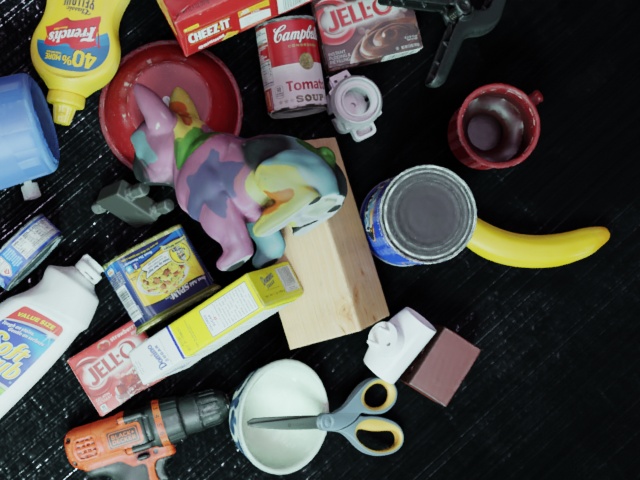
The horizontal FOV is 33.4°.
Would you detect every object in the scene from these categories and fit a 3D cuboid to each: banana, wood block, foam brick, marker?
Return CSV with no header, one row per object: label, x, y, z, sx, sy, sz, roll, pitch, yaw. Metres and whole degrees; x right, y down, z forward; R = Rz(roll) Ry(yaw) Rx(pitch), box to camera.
banana,0.234,-0.002,1.220,0.197,0.037,0.069,13,88,-5
wood block,-0.007,0.001,1.154,0.091,0.090,0.206,-18,90,26
foam brick,0.135,0.140,1.197,0.051,0.053,0.078,33,84,-4
marker,-0.333,-0.104,1.173,0.020,0.020,0.121,-17,90,-7

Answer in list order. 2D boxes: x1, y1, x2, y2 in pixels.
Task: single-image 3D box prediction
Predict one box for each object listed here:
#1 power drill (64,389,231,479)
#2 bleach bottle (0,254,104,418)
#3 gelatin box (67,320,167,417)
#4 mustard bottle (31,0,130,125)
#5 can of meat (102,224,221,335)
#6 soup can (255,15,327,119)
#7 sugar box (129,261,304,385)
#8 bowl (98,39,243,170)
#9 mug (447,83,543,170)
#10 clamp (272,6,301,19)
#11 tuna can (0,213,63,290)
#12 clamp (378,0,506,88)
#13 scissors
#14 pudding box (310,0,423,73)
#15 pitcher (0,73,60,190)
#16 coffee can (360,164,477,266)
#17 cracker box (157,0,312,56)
power drill,-0.167,0.268,1.160,0.184,0.057,0.187,-16,87,-3
bleach bottle,-0.334,0.109,1.146,0.102,0.068,0.250,43,82,-3
gelatin box,-0.221,0.139,1.171,0.089,0.030,0.073,-31,91,-7
mustard bottle,-0.264,-0.220,1.165,0.096,0.058,0.191,10,87,0
can of meat,-0.173,0.042,1.156,0.101,0.058,0.084,-29,88,-29
soup can,-0.032,-0.191,1.184,0.068,0.068,0.102,-8,89,-6
sugar box,-0.109,0.086,1.114,0.176,0.093,0.048,-31,83,25
bowl,-0.164,-0.147,1.175,0.162,0.055,0.162,0,87,-6
mug,0.199,-0.130,1.199,0.117,0.081,0.093,-38,92,-6
clamp,-0.021,-0.308,1.188,0.210,0.036,0.164,-18,59,9
tuna can,-0.315,0.013,1.138,0.034,0.086,0.086,44,84,-5
clamp,0.153,-0.246,1.198,0.171,0.039,0.120,-25,100,-24
scissors,0.015,0.181,1.163,0.201,0.016,0.096,23,71,-30
pudding box,0.051,-0.245,1.209,0.113,0.039,0.090,-13,88,-7
pitcher,-0.398,-0.081,1.101,0.242,0.145,0.149,-16,121,-3
coffee can,0.103,-0.024,1.155,0.102,0.140,0.103,0,88,-6
cracker box,-0.117,-0.323,1.141,0.164,0.072,0.214,-25,67,-7
